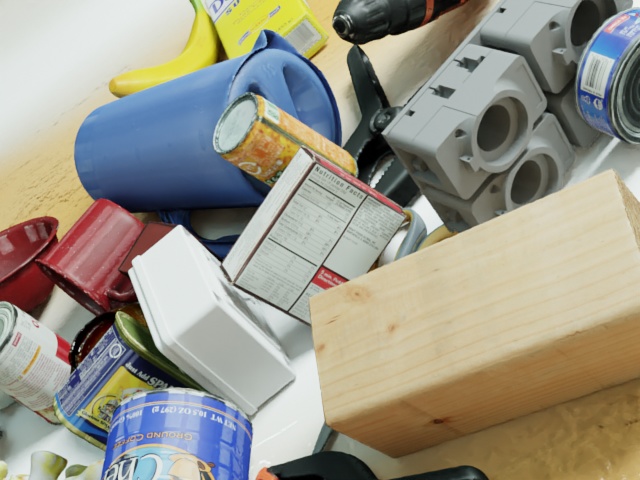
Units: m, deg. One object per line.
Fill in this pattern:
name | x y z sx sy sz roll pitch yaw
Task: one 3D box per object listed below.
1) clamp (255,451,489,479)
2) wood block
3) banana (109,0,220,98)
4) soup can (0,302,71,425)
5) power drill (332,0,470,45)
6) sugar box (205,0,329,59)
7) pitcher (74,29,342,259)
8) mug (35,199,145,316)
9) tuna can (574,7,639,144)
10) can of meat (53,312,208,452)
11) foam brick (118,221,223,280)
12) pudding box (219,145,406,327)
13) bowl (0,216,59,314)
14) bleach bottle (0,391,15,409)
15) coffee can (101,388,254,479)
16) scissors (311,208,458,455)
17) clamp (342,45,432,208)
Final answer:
clamp | 0.014 0.182 0.658 0.172 0.039 0.120 -4 38 47
wood block | 0.106 0.052 0.642 0.206 0.090 0.090 -24 55 24
banana | -0.148 -0.182 1.093 0.037 0.069 0.197 -47 10 41
soup can | -0.250 0.107 0.919 0.069 0.102 0.068 -25 43 25
power drill | 0.115 -0.219 0.819 0.184 0.057 0.188 -33 7 -36
sugar box | -0.058 -0.226 1.084 0.093 0.048 0.176 -38 40 10
pitcher | -0.109 -0.075 0.945 0.243 0.145 0.149 -6 41 44
mug | -0.185 0.020 0.950 0.117 0.093 0.081 20 66 45
tuna can | 0.210 -0.107 0.702 0.086 0.086 0.034 -48 40 -3
can of meat | -0.137 0.118 0.805 0.084 0.102 0.057 -50 29 3
foam brick | -0.117 0.027 0.889 0.053 0.078 0.051 8 63 48
pudding box | -0.005 0.001 0.780 0.113 0.090 0.039 -56 26 8
bowl | -0.315 0.043 1.049 0.162 0.055 0.162 -23 23 10
bleach bottle | -0.367 0.143 1.026 0.251 0.068 0.102 -11 47 34
coffee can | -0.100 0.185 0.712 0.103 0.102 0.140 -23 43 26
scissors | 0.055 0.060 0.752 0.096 0.016 0.201 -11 50 36
clamp | 0.070 -0.094 0.856 0.165 0.036 0.210 -11 52 39
